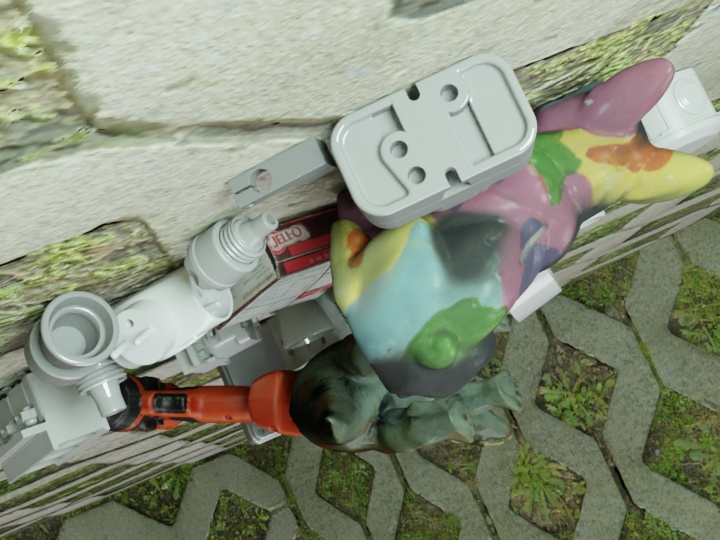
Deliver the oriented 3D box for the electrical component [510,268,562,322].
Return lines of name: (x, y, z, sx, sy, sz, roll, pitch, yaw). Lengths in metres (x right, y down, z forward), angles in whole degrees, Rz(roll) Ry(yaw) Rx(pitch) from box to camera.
electrical component: (0.142, -0.014, 0.973, 0.060, 0.108, 0.108, -32, 171, 10)

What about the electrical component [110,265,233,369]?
electrical component: (-0.129, 0.035, 0.669, 0.077, 0.044, 0.079, -28, -170, 23)

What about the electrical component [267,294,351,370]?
electrical component: (-0.002, 0.035, 1.018, 0.150, 0.061, 0.089, -17, 169, -42)

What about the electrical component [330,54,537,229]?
electrical component: (0.038, -0.062, 0.542, 0.095, 0.053, 0.059, -25, 172, 4)

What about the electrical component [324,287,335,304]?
electrical component: (0.000, 0.000, 0.860, 0.055, 0.048, 0.066, -28, 175, -35)

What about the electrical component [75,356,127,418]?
electrical component: (-0.175, 0.067, 0.716, 0.048, 0.062, 0.048, -24, 172, -4)

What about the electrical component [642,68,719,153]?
electrical component: (0.222, -0.108, 0.788, 0.080, 0.051, 0.080, -24, 172, -4)

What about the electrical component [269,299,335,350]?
electrical component: (-0.051, 0.032, 0.873, 0.045, 0.055, 0.045, -24, 172, -4)

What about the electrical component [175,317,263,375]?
electrical component: (-0.116, 0.052, 0.868, 0.064, 0.042, 0.081, -29, 172, 7)

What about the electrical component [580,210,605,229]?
electrical component: (0.171, -0.063, 0.885, 0.108, 0.060, 0.108, -24, 172, -3)

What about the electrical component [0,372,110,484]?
electrical component: (-0.243, 0.115, 0.825, 0.079, 0.063, 0.121, -18, 170, -38)

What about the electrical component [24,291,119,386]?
electrical component: (-0.171, 0.042, 0.632, 0.045, 0.045, 0.055, -19, 171, -33)

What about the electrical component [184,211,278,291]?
electrical component: (-0.070, -0.014, 0.606, 0.061, 0.035, 0.035, -33, 168, 34)

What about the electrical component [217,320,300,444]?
electrical component: (-0.079, 0.105, 1.073, 0.109, 0.108, 0.056, -22, 174, -16)
